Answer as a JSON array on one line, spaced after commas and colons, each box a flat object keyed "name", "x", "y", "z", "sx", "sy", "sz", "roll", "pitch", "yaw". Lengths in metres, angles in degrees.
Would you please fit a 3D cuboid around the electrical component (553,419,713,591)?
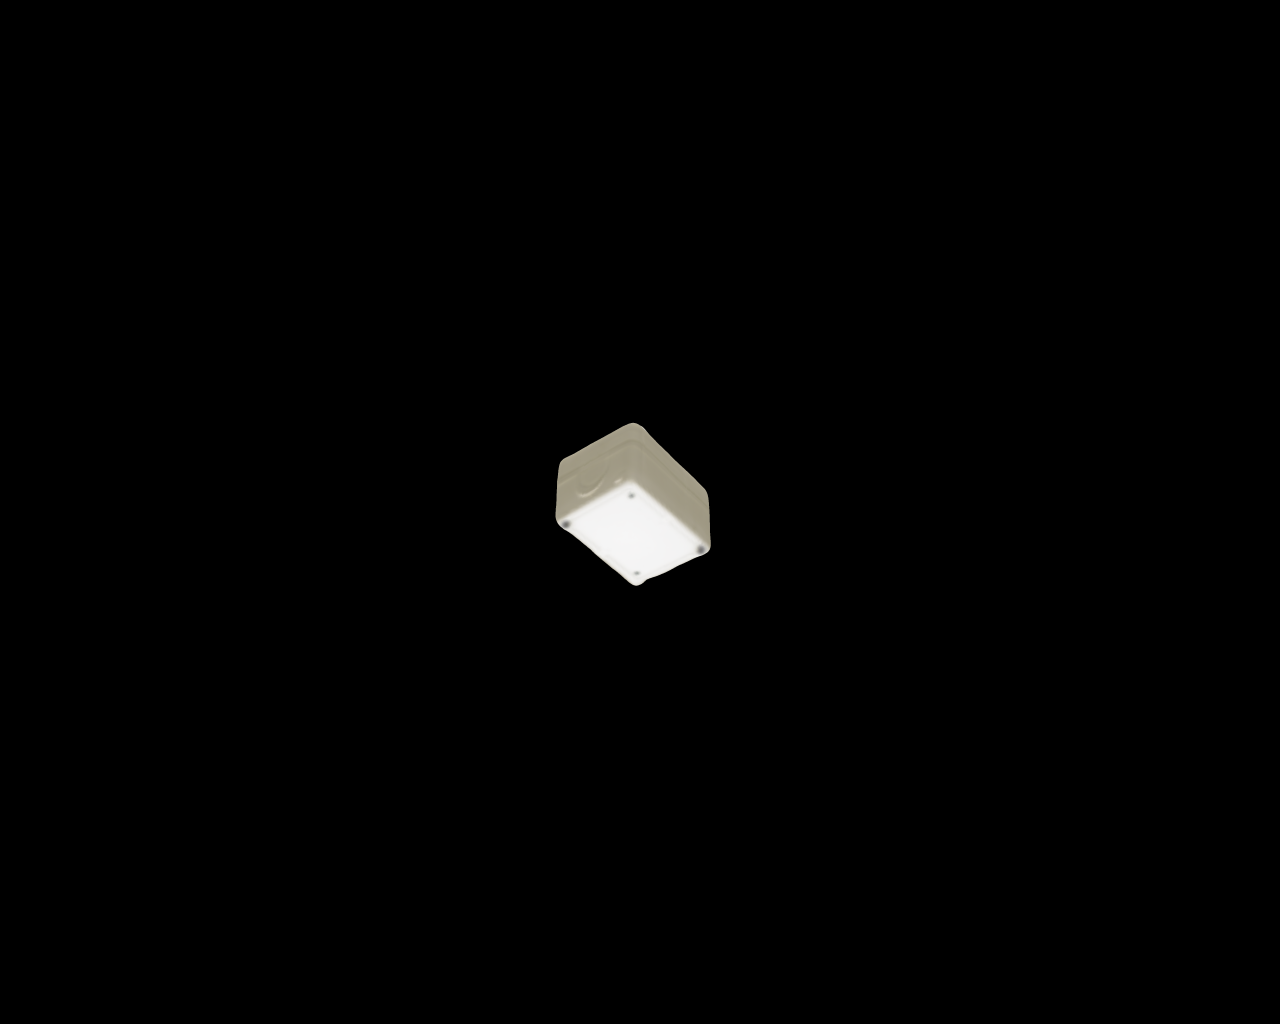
[{"name": "electrical component", "x": 0.001, "y": -0.003, "z": 0.650, "sx": 0.061, "sy": 0.061, "sz": 0.096, "roll": -27, "pitch": -49, "yaw": 26}]
